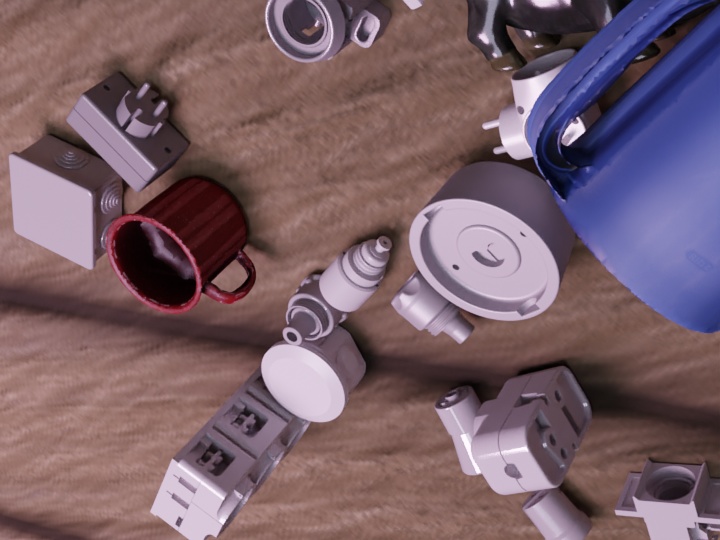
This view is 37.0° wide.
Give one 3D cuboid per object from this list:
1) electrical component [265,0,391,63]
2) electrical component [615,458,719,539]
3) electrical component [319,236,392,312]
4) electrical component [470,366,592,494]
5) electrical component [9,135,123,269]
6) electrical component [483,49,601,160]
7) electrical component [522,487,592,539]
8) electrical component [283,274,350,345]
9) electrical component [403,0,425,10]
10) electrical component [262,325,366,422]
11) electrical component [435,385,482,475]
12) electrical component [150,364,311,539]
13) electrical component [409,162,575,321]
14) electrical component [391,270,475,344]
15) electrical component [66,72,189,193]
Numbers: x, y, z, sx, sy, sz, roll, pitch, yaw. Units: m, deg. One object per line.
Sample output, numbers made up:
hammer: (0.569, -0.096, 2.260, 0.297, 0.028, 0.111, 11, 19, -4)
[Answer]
electrical component: (-0.027, -0.173, 0.715, 0.078, 0.057, 0.058, 35, 134, 6)
electrical component: (0.240, 0.181, 0.813, 0.081, 0.042, 0.063, -2, 122, 34)
electrical component: (0.000, 0.000, 0.835, 0.040, 0.040, 0.078, 42, 134, -1)
electrical component: (0.125, 0.120, 0.805, 0.059, 0.095, 0.053, -20, 110, 40)
electrical component: (-0.257, -0.062, 0.948, 0.100, 0.048, 0.099, 25, 132, 15)
electrical component: (0.116, -0.093, 0.691, 0.079, 0.044, 0.077, -11, 115, 38)
electrical component: (0.161, 0.202, 0.882, 0.046, 0.040, 0.040, 50, 134, -1)
electrical component: (-0.040, 0.037, 0.872, 0.048, 0.062, 0.048, 17, 129, 21)
electrical component: (0.038, -0.206, 0.616, 0.050, 0.089, 0.056, -18, 134, 40)
electrical component: (-0.039, 0.085, 0.914, 0.080, 0.051, 0.080, 17, 129, 22)
electrical component: (0.089, 0.127, 0.872, 0.044, 0.044, 0.065, -18, 106, 40)
electrical component: (-0.105, 0.159, 0.942, 0.062, 0.150, 0.089, 35, 134, 8)
electrical component: (0.095, -0.025, 0.739, 0.108, 0.060, 0.108, 20, 140, 18)
electrical component: (0.059, 0.030, 0.818, 0.062, 0.043, 0.043, 41, 134, -1)
electrical component: (-0.177, -0.120, 0.856, 0.083, 0.047, 0.076, 46, 134, -4)
